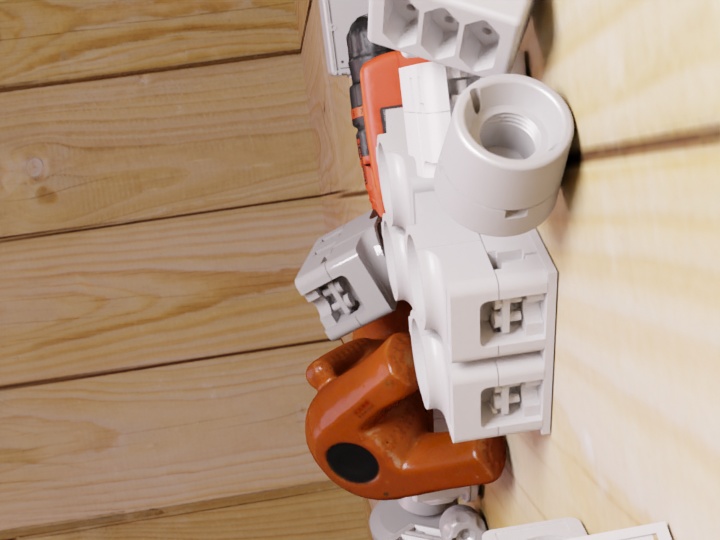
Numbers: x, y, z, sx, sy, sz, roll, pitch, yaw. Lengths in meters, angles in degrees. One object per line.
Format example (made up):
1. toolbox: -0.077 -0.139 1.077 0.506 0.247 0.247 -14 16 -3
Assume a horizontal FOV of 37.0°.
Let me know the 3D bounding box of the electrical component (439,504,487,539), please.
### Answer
1. electrical component: 0.078 0.198 0.834 0.061 0.035 0.035 -122 24 -85

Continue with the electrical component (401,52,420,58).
1. electrical component: 0.043 -0.139 0.564 0.055 0.047 0.055 172 90 -86

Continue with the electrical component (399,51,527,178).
1. electrical component: 0.052 -0.078 0.544 0.089 0.050 0.055 -122 25 -80

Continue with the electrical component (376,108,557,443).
1. electrical component: 0.053 -0.006 0.604 0.186 0.060 0.105 -104 7 -54

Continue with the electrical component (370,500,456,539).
1. electrical component: 0.051 0.237 0.968 0.080 0.080 0.051 -106 4 -61

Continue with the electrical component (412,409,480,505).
1. electrical component: 0.062 0.142 0.832 0.080 0.051 0.080 172 90 -86

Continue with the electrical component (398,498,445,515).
1. electrical component: 0.060 0.168 0.938 0.043 0.043 0.081 -108 24 -67

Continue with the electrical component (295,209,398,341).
1. electrical component: 0.000 0.000 0.726 0.050 0.056 0.089 58 -161 -14

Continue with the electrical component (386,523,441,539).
1. electrical component: 0.047 0.258 0.842 0.150 0.062 0.089 17 -99 -74

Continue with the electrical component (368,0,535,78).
1. electrical component: 0.047 -0.133 0.469 0.047 0.066 0.076 92 -162 -68

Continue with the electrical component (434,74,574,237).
1. electrical component: 0.061 -0.050 0.457 0.047 0.055 0.055 96 165 -59

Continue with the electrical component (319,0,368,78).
1. electrical component: 0.000 -0.203 0.918 0.061 0.062 0.096 -118 21 -78

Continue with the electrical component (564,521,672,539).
1. electrical component: 0.100 0.136 0.382 0.063 0.042 0.081 81 178 -51

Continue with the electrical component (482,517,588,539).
1. electrical component: 0.090 0.158 0.491 0.089 0.050 0.055 -109 11 -67
